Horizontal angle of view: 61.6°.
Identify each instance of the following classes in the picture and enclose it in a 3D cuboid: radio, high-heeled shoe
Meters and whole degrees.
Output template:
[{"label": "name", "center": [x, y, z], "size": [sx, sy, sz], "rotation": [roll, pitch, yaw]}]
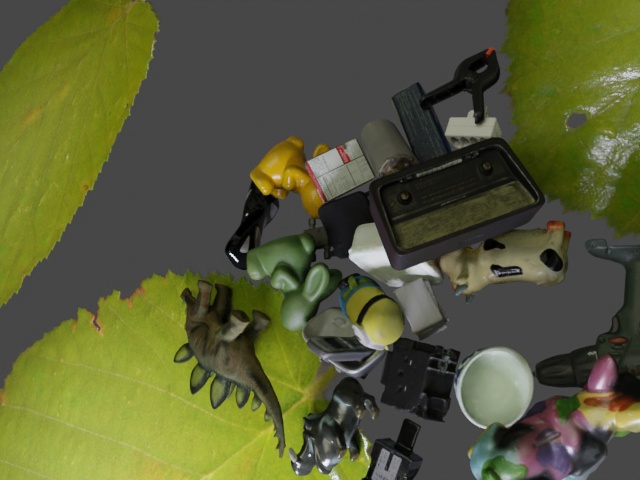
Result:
[{"label": "radio", "center": [0.192, -0.055, 0.793], "size": [0.230, 0.073, 0.131], "rotation": [-19, 67, -5]}, {"label": "high-heeled shoe", "center": [-0.155, -0.051, 1.121], "size": [0.086, 0.145, 0.249], "rotation": [-21, 66, 26]}]

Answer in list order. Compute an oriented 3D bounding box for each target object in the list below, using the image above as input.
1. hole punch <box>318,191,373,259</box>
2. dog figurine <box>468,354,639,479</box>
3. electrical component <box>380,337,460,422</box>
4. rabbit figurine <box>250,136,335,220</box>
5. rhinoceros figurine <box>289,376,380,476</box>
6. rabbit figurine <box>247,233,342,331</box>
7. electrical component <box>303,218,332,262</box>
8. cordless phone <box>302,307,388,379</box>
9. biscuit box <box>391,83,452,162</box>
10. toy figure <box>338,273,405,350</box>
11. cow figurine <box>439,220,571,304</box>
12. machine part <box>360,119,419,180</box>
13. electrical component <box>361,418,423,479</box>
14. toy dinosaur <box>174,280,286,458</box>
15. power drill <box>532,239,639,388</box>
[{"label": "hole punch", "center": [0.074, -0.033, 1.012], "size": [0.142, 0.092, 0.115], "rotation": [-18, 97, 30]}, {"label": "dog figurine", "center": [0.310, 0.239, 0.677], "size": [0.109, 0.191, 0.219], "rotation": [63, 147, 38]}, {"label": "electrical component", "center": [0.151, 0.218, 0.857], "size": [0.134, 0.058, 0.115], "rotation": [-8, 64, 62]}, {"label": "rabbit figurine", "center": [-0.028, -0.121, 1.101], "size": [0.162, 0.121, 0.173], "rotation": [-44, 69, 2]}, {"label": "rhinoceros figurine", "center": [0.018, 0.327, 0.925], "size": [0.112, 0.073, 0.190], "rotation": [34, 94, 35]}, {"label": "rabbit figurine", "center": [-0.038, 0.083, 1.022], "size": [0.159, 0.121, 0.170], "rotation": [-20, 73, 21]}, {"label": "electrical component", "center": [-0.002, -0.003, 1.080], "size": [0.063, 0.021, 0.094], "rotation": [-12, 68, 29]}, {"label": "cordless phone", "center": [0.015, 0.171, 0.912], "size": [0.147, 0.184, 0.088], "rotation": [32, 98, 36]}, {"label": "biscuit box", "center": [0.196, -0.189, 0.990], "size": [0.063, 0.059, 0.203], "rotation": [-26, 61, 22]}, {"label": "toy figure", "center": [0.082, 0.112, 0.916], "size": [0.180, 0.082, 0.089], "rotation": [-112, 39, -63]}, {"label": "cow figurine", "center": [0.285, 0.036, 0.846], "size": [0.195, 0.085, 0.127], "rotation": [0, 70, 31]}, {"label": "machine part", "center": [0.125, -0.155, 0.975], "size": [0.079, 0.079, 0.243], "rotation": [-40, 29, 16]}, {"label": "electrical component", "center": [0.124, 0.350, 0.864], "size": [0.075, 0.047, 0.119], "rotation": [23, 89, 36]}, {"label": "toy dinosaur", "center": [-0.184, 0.225, 1.079], "size": [0.472, 0.105, 0.198], "rotation": [33, 101, 45]}, {"label": "power drill", "center": [0.411, 0.102, 0.740], "size": [0.232, 0.086, 0.207], "rotation": [-5, 68, 30]}]
